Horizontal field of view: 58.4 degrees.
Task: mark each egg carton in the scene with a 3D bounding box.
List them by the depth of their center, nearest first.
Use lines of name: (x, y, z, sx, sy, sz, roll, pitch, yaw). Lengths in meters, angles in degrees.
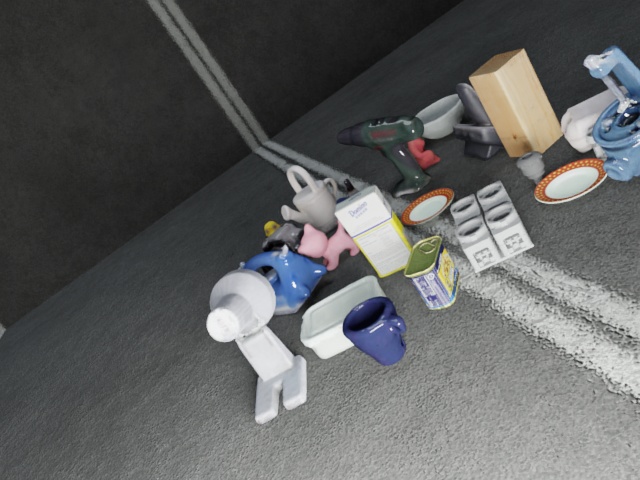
egg carton: (0.543, -0.234, 1.100, 0.150, 0.069, 0.107, -26, 22, 22)

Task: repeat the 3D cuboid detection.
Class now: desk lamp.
desk lamp: (-0.117, 0.173, 1.014, 0.118, 0.214, 0.203, -32, 21, 9)

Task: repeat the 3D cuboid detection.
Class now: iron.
iron: (-0.115, 0.086, 1.305, 0.257, 0.142, 0.119, -15, 28, 42)

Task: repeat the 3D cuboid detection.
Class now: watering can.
watering can: (-0.027, -0.111, 1.526, 0.100, 0.194, 0.173, -16, 28, 41)

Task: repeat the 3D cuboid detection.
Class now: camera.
camera: (-0.103, 0.030, 1.467, 0.142, 0.101, 0.137, -10, 32, 48)

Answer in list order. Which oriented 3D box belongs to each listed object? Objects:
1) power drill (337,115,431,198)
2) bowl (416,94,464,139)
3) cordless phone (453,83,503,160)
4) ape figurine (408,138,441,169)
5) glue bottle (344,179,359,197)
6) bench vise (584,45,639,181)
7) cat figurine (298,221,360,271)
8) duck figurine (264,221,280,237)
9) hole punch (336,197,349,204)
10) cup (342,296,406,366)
power drill: (0.173, -0.212, 1.421, 0.228, 0.209, 0.076, -15, 28, 42)
bowl: (0.343, -0.338, 1.626, 0.167, 0.075, 0.167, -30, 21, 13)
cordless phone: (0.358, -0.291, 1.342, 0.094, 0.185, 0.147, -38, 21, -9)
ape figurine: (0.261, -0.235, 1.501, 0.076, 0.092, 0.078, -26, 22, 21)
glue bottle: (0.099, -0.062, 1.255, 0.078, 0.173, 0.037, -44, 23, -23)
bench vise: (0.513, -0.235, 0.933, 0.208, 0.220, 0.121, -44, 23, -22)
cat figurine: (0.012, 0.005, 1.321, 0.128, 0.118, 0.067, -35, 21, -1)
duck figurine: (-0.123, -0.017, 1.621, 0.077, 0.086, 0.104, -32, 21, 9)
hole punch: (0.100, -0.075, 1.400, 0.101, 0.091, 0.108, -30, 21, 12)
cup: (0.103, 0.150, 0.896, 0.117, 0.095, 0.092, -7, 35, 52)
